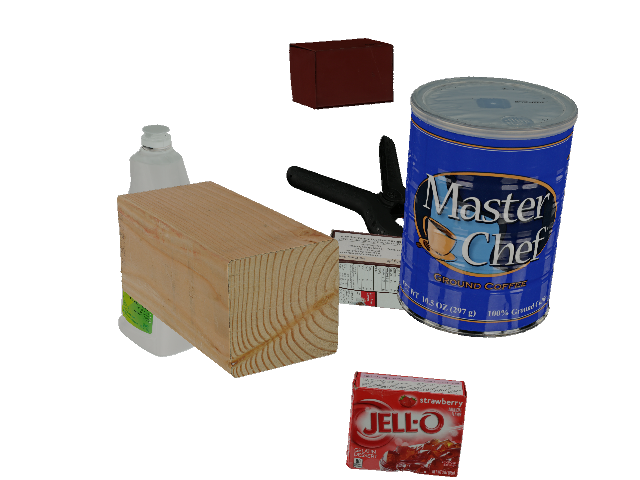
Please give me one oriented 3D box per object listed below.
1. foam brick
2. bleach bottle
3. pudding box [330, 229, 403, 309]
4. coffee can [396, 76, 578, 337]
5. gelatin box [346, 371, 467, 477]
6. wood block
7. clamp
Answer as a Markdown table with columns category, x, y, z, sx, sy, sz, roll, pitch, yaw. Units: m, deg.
| category | x | y | z | sx | sy | sz | roll | pitch | yaw |
| --- | --- | --- | --- | --- | --- | --- | --- | --- | --- |
| foam brick | 0.019 | -0.145 | 0.927 | 0.078 | 0.051 | 0.053 | -8 | 20 | -24 |
| bleach bottle | -0.179 | -0.004 | 1.159 | 0.067 | 0.251 | 0.103 | -18 | 31 | -36 |
| pudding box | 0.065 | 0.031 | 1.051 | 0.113 | 0.039 | 0.090 | 4 | -32 | 6 |
| coffee can | 0.105 | -0.024 | 0.688 | 0.103 | 0.140 | 0.103 | 2 | 26 | -1 |
| gelatin box | 0.067 | 0.145 | 0.839 | 0.089 | 0.073 | 0.030 | 5 | 20 | 2 |
| wood block | -0.078 | 0.022 | 0.834 | 0.090 | 0.090 | 0.206 | -10 | 20 | -30 |
| clamp | 0.069 | -0.042 | 1.267 | 0.164 | 0.036 | 0.210 | -16 | 52 | -29 |
